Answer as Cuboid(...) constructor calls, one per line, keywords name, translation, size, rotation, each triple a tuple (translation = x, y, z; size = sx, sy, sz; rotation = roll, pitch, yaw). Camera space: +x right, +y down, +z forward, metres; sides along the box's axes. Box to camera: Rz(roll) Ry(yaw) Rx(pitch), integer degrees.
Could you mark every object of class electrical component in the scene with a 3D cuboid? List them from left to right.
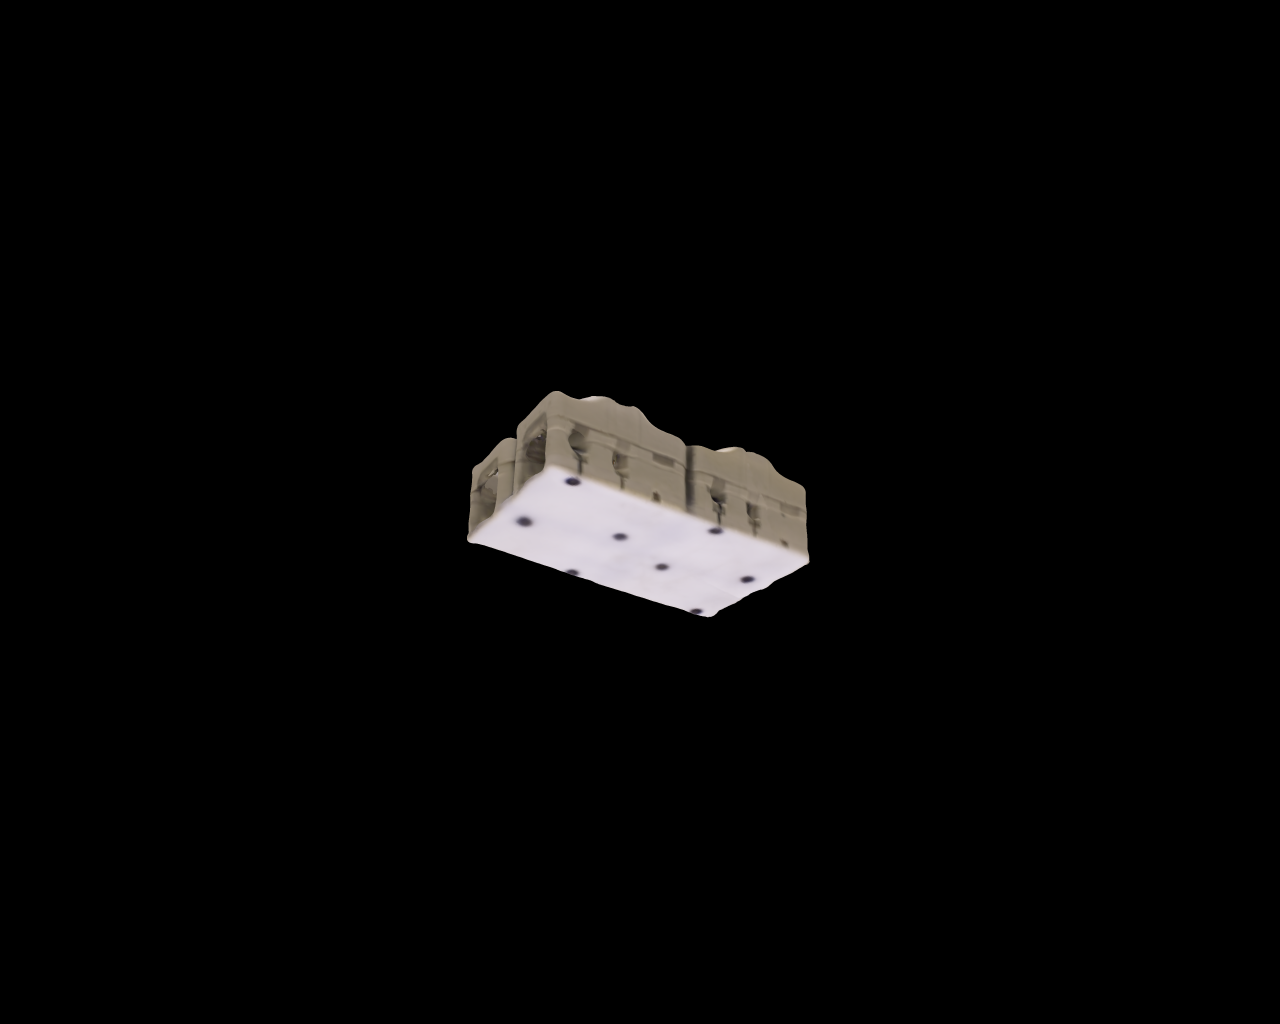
Cuboid(name="electrical component", translation=(0.001, -0.003, 0.650), size=(0.186, 0.060, 0.105), rotation=(19, -36, -29))
